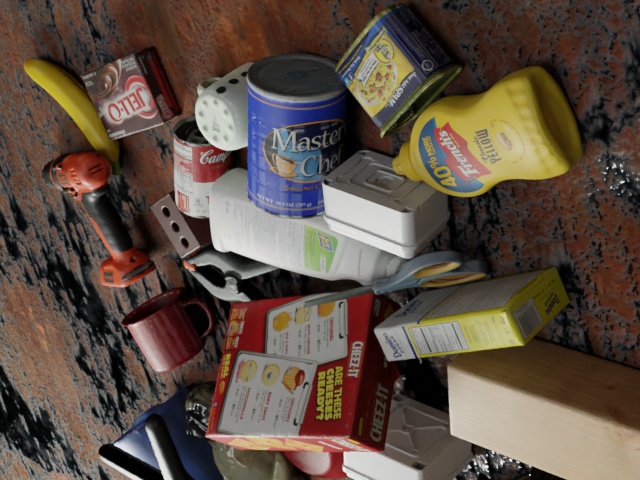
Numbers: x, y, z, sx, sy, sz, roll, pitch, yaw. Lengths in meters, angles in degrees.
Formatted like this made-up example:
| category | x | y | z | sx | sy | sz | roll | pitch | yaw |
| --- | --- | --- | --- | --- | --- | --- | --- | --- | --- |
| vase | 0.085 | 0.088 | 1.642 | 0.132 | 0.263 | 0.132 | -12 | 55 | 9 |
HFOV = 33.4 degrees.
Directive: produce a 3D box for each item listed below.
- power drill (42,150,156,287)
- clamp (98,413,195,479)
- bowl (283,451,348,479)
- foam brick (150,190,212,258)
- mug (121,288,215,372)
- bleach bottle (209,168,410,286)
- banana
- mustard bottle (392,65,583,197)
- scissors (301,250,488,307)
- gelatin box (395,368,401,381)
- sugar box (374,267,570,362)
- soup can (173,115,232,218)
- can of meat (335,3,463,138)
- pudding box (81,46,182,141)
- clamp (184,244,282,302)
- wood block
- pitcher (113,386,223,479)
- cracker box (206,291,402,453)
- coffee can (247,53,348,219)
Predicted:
| category | x | y | z | sx | sy | sz | roll | pitch | yaw |
| --- | --- | --- | --- | --- | --- | --- | --- | --- | --- |
| power drill | -0.302 | -0.030 | 1.430 | 0.185 | 0.057 | 0.187 | 2 | 121 | 61 |
| clamp | -0.192 | 0.320 | 1.373 | 0.165 | 0.036 | 0.210 | -26 | 104 | 48 |
| bowl | -0.004 | 0.241 | 1.331 | 0.162 | 0.055 | 0.162 | 23 | 129 | 32 |
| foam brick | -0.161 | -0.026 | 1.315 | 0.053 | 0.051 | 0.078 | -28 | 94 | 49 |
| mug | -0.194 | 0.117 | 1.420 | 0.117 | 0.093 | 0.081 | -25 | 104 | 12 |
| bleach bottle | -0.008 | 0.001 | 1.181 | 0.251 | 0.068 | 0.102 | 22 | 132 | 29 |
| banana | -0.319 | -0.172 | 1.385 | 0.198 | 0.037 | 0.070 | 52 | 138 | 6 |
| mustard bottle | 0.140 | -0.090 | 0.985 | 0.192 | 0.058 | 0.096 | -14 | 111 | 47 |
| scissors | 0.067 | 0.040 | 1.072 | 0.202 | 0.096 | 0.016 | -10 | 70 | 11 |
| gelatin box | 0.041 | 0.173 | 1.232 | 0.089 | 0.073 | 0.030 | -32 | 91 | 49 |
| sugar box | 0.147 | 0.076 | 1.056 | 0.177 | 0.093 | 0.048 | -18 | 101 | 48 |
| soup can | -0.136 | -0.085 | 1.242 | 0.069 | 0.068 | 0.102 | 27 | 131 | 30 |
| can of meat | 0.071 | -0.161 | 1.009 | 0.084 | 0.057 | 0.102 | 52 | 138 | 8 |
| pudding box | -0.230 | -0.177 | 1.295 | 0.114 | 0.039 | 0.090 | -9 | 108 | 45 |
| clamp | -0.092 | 0.057 | 1.313 | 0.172 | 0.039 | 0.120 | 12 | 119 | 38 |
| wood block | 0.235 | 0.165 | 1.031 | 0.206 | 0.090 | 0.091 | 16 | 125 | 36 |
| pitcher | -0.170 | 0.336 | 1.487 | 0.243 | 0.149 | 0.145 | 52 | 129 | 1 |
| cracker box | -0.017 | 0.148 | 1.182 | 0.214 | 0.164 | 0.072 | -8 | 153 | 40 |
| coffee can | -0.024 | -0.107 | 1.097 | 0.103 | 0.102 | 0.140 | 26 | 130 | 30 |
